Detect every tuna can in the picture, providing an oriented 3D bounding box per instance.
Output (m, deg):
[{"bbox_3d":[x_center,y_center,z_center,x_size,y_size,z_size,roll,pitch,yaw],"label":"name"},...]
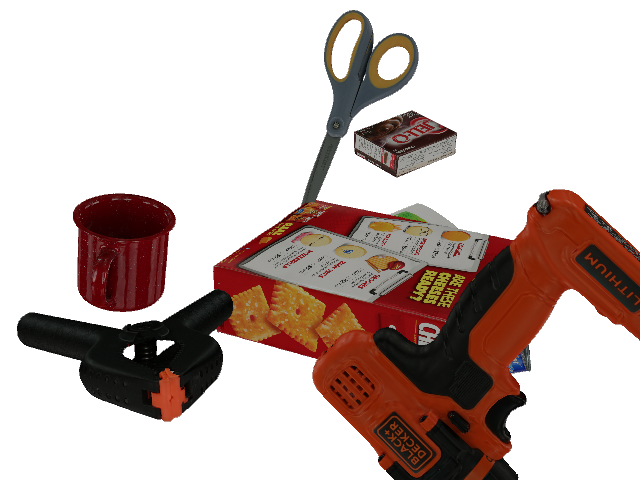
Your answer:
[{"bbox_3d":[0.220,0.113,1.246,0.034,0.086,0.086,-12,-3,15],"label":"tuna can"}]

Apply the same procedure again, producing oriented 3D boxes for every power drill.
[{"bbox_3d":[0.114,0.080,0.590,0.184,0.188,0.057,44,15,1],"label":"power drill"}]

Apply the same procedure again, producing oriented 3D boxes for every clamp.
[{"bbox_3d":[-0.114,0.074,0.746,0.164,0.036,0.210,-9,14,-23],"label":"clamp"}]

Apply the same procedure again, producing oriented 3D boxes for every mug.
[{"bbox_3d":[-0.185,0.018,0.982,0.093,0.081,0.117,9,28,2],"label":"mug"}]

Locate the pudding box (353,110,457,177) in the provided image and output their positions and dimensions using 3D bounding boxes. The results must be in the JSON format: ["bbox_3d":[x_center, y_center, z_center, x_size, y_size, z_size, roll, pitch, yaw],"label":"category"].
[{"bbox_3d":[0.115,-0.133,1.452,0.113,0.039,0.090,-25,39,-30],"label":"pudding box"}]

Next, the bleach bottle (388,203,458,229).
[{"bbox_3d":[0.036,0.036,1.199,0.250,0.068,0.103,-22,39,-25],"label":"bleach bottle"}]

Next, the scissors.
[{"bbox_3d":[0.035,-0.109,0.969,0.096,0.202,0.016,5,-5,15],"label":"scissors"}]

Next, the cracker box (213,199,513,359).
[{"bbox_3d":[0.044,0.040,0.885,0.214,0.072,0.163,13,28,26],"label":"cracker box"}]
